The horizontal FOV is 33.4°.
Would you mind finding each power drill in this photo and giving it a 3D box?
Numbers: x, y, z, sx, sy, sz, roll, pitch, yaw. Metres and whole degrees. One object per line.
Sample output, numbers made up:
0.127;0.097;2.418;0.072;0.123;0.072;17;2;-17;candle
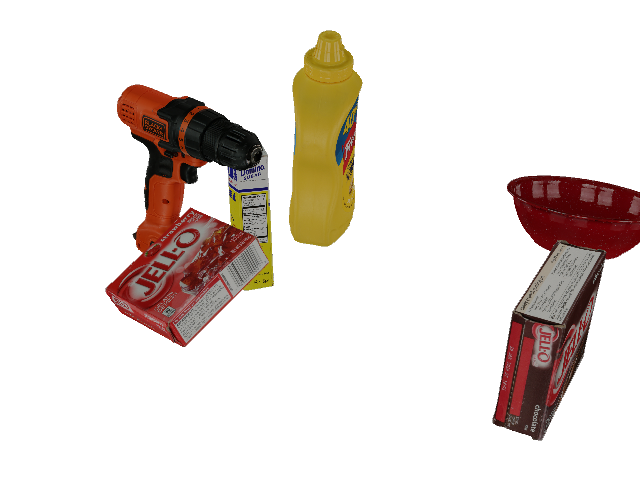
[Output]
-0.135;-0.056;1.111;0.185;0.188;0.057;26;37;32;power drill

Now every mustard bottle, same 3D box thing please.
0.004;-0.094;0.928;0.058;0.192;0.096;11;42;10;mustard bottle

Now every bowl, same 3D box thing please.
0.270;-0.021;1.106;0.162;0.055;0.162;5;18;-2;bowl

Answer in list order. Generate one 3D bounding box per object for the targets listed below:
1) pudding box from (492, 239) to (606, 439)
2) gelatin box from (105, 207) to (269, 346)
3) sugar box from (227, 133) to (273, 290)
0.153;0.063;0.709;0.039;0.090;0.113;16;32;19;pudding box
-0.092;0.024;0.731;0.073;0.030;0.089;23;59;42;gelatin box
-0.089;-0.036;1.331;0.048;0.176;0.093;-9;24;-10;sugar box
